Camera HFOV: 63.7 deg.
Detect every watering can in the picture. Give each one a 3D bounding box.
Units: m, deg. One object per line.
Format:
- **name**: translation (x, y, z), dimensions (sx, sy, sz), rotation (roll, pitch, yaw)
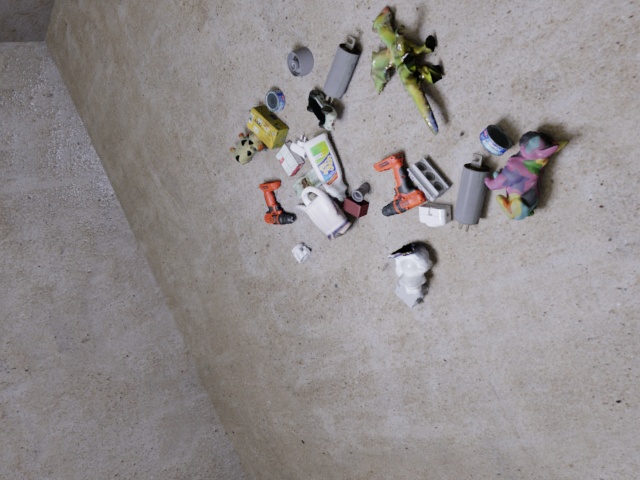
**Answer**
- **watering can**: translation (0.006, -0.098, 1.955), dimensions (0.224, 0.105, 0.344), rotation (50, 164, -1)

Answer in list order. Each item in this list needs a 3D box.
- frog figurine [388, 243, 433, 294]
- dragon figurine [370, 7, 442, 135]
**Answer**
- **frog figurine**: translation (0.313, 0.096, 1.713), dimensions (0.136, 0.125, 0.158), rotation (-21, 104, 34)
- **dragon figurine**: translation (0.243, -0.510, 1.574), dimensions (0.243, 0.123, 0.408), rotation (6, 109, 64)
